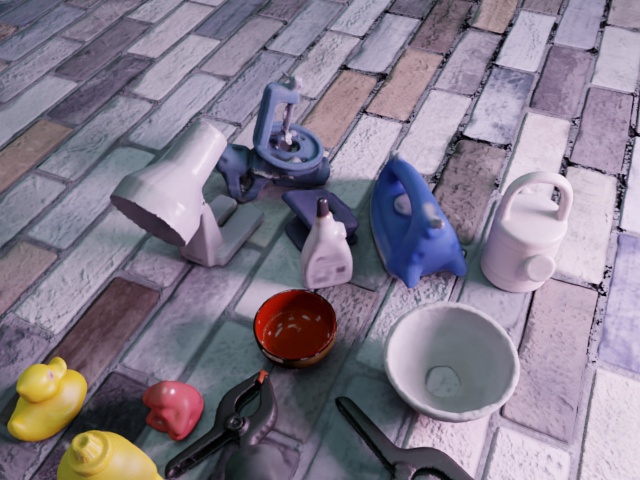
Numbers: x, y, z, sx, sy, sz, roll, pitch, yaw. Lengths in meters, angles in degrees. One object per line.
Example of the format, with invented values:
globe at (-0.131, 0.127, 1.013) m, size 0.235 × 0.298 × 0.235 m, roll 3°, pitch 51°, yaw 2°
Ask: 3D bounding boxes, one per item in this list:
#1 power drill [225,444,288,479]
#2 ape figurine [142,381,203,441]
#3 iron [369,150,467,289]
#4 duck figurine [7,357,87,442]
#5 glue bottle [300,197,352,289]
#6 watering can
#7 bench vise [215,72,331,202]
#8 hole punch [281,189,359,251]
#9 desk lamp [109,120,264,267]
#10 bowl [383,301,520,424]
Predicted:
power drill at (-0.042, 0.319, 0.522) m, size 0.075 × 0.209 × 0.229 m, roll -11°, pitch 49°, yaw -7°
ape figurine at (-0.185, 0.202, 0.705) m, size 0.076 × 0.092 × 0.077 m, roll -20°, pitch 51°, yaw -14°
iron at (0.136, -0.058, 0.886) m, size 0.119 × 0.141 × 0.258 m, roll -13°, pitch 50°, yaw -9°
duck figurine at (-0.353, 0.195, 0.721) m, size 0.077 × 0.086 × 0.105 m, roll 23°, pitch 54°, yaw 21°
glue bottle at (0.008, 0.003, 0.817) m, size 0.078 × 0.173 × 0.037 m, roll -10°, pitch 49°, yaw -6°
watering can at (0.297, -0.014, 0.808) m, size 0.101 × 0.194 × 0.172 m, roll -13°, pitch 50°, yaw -9°
bench vise at (-0.086, -0.157, 0.928) m, size 0.208 × 0.220 × 0.121 m, roll -20°, pitch 51°, yaw -15°
hole punch at (0.001, -0.038, 0.908) m, size 0.101 × 0.091 × 0.108 m, roll -28°, pitch 54°, yaw -21°
desk lamp at (-0.190, -0.057, 0.849) m, size 0.117 × 0.214 × 0.203 m, roll 22°, pitch 53°, yaw 20°
bowl at (0.163, 0.166, 0.735) m, size 0.167 × 0.075 × 0.167 m, roll -1°, pitch 49°, yaw 1°
